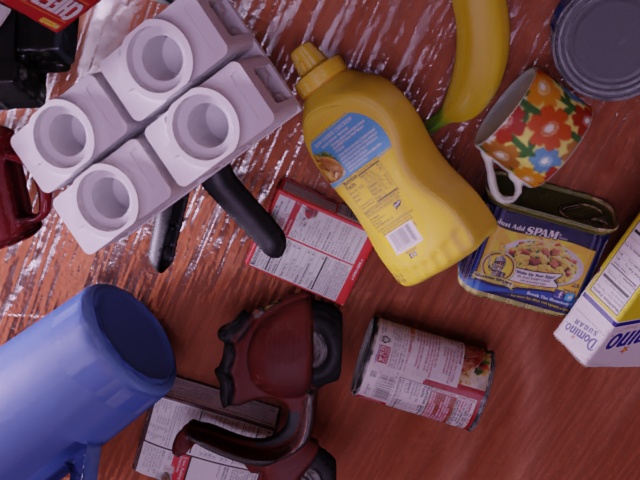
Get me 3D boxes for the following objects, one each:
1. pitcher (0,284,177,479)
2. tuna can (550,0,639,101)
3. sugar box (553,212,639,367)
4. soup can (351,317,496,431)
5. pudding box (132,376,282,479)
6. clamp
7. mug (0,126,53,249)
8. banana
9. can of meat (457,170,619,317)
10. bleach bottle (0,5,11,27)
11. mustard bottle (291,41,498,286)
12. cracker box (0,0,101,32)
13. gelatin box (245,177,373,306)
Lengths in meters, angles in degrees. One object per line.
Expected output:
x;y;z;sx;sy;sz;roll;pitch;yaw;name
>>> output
-0.236;0.152;0.887;0.243;0.145;0.149;-36;107;17;pitcher
0.205;-0.143;0.750;0.086;0.033;0.086;3;115;6;tuna can
0.257;0.017;0.788;0.093;0.048;0.176;4;122;-40;sugar box
0.082;0.108;0.863;0.102;0.068;0.068;17;116;-1;soup can
-0.099;0.175;0.934;0.113;0.039;0.090;17;114;-4;pudding box
-0.088;-0.054;0.815;0.120;0.039;0.171;-1;111;17;clamp
-0.259;-0.040;0.822;0.117;0.093;0.081;2;111;24;mug
0.098;-0.165;0.751;0.069;0.037;0.198;-3;114;8;banana
0.162;0.004;0.812;0.102;0.057;0.084;15;118;1;can of meat
-0.326;-0.209;0.725;0.251;0.068;0.102;40;85;17;bleach bottle
0.041;-0.062;0.779;0.191;0.058;0.096;54;143;-1;mustard bottle
-0.133;-0.262;0.671;0.214;0.072;0.164;-31;69;19;cracker box
-0.006;0.001;0.846;0.089;0.030;0.073;23;117;-3;gelatin box
